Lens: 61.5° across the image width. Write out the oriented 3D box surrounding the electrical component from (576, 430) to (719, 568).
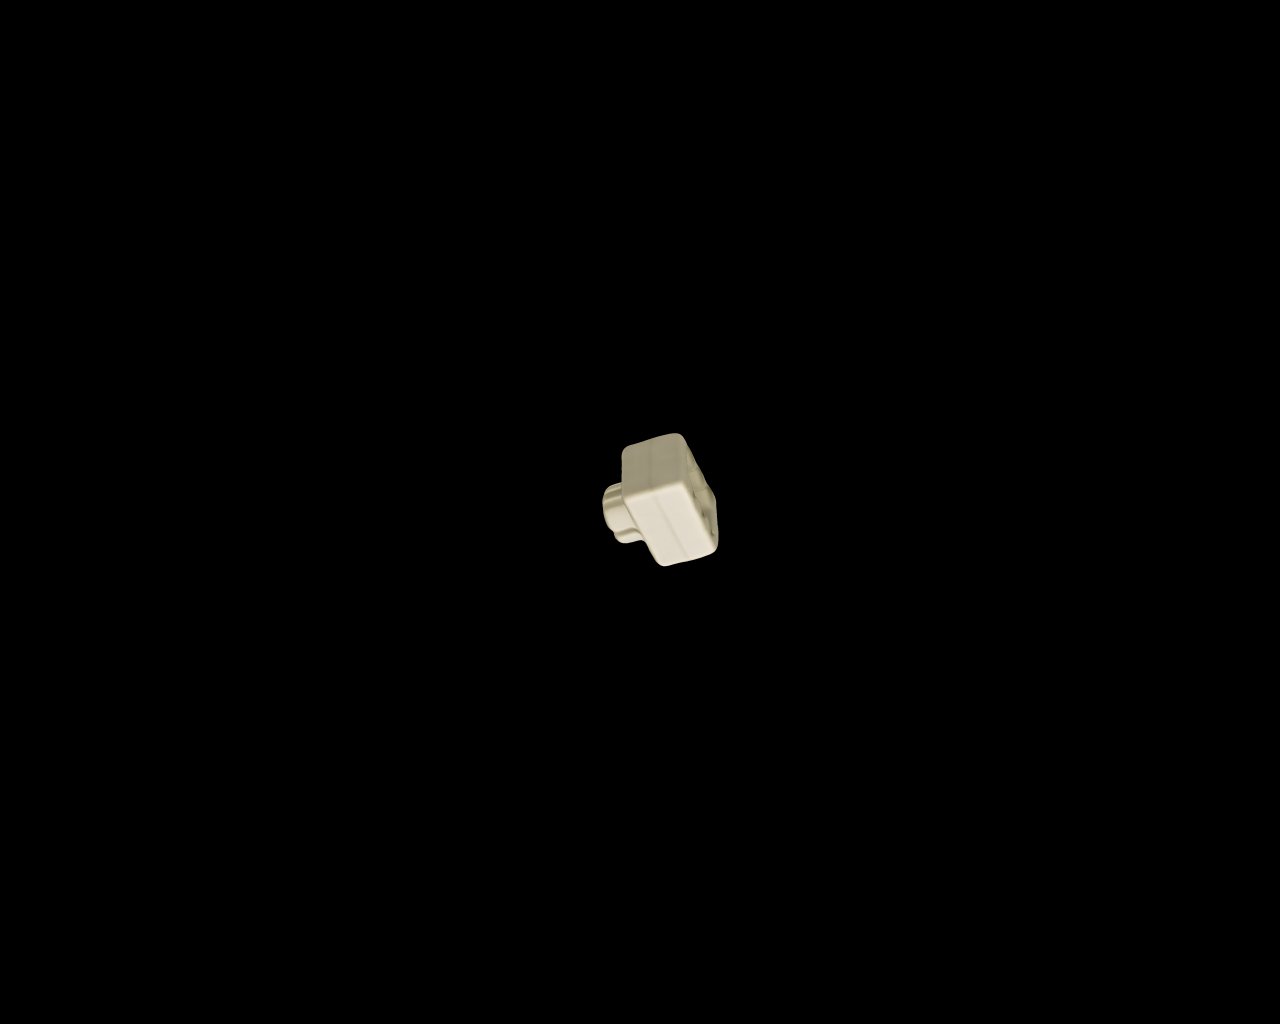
[{"bbox_3d":[0.001,-0.003,0.650,0.077,0.047,0.065,-15,-46,15],"label":"electrical component"}]
